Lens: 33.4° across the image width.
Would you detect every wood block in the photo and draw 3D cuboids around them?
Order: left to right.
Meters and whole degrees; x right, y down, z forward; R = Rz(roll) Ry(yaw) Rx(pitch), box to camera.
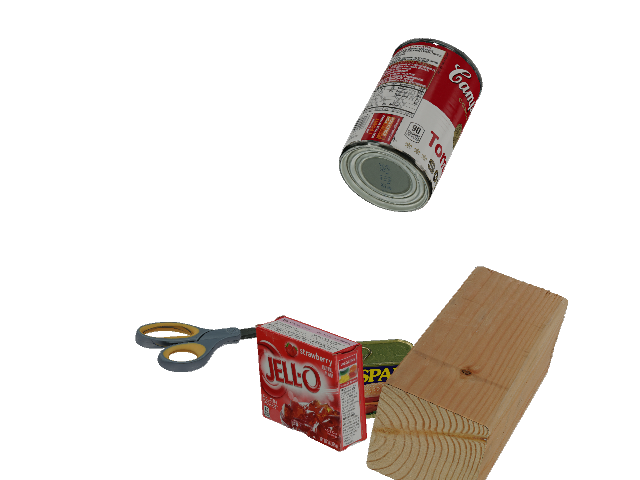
[{"bbox_3d":[0.127,0.116,0.896,0.091,0.090,0.205,21,34,20],"label":"wood block"}]

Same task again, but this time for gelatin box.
[{"bbox_3d":[-0.008,0.100,0.758,0.030,0.073,0.089,-17,21,-39],"label":"gelatin box"}]

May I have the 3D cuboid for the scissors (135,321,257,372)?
[{"bbox_3d":[-0.103,0.116,1.185,0.201,0.016,0.096,3,26,-17],"label":"scissors"}]

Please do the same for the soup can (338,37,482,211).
[{"bbox_3d":[0.061,-0.079,0.726,0.068,0.102,0.068,20,-31,13],"label":"soup can"}]

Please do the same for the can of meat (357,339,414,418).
[{"bbox_3d":[0.070,0.178,1.366,0.102,0.084,0.057,-2,24,-17],"label":"can of meat"}]
